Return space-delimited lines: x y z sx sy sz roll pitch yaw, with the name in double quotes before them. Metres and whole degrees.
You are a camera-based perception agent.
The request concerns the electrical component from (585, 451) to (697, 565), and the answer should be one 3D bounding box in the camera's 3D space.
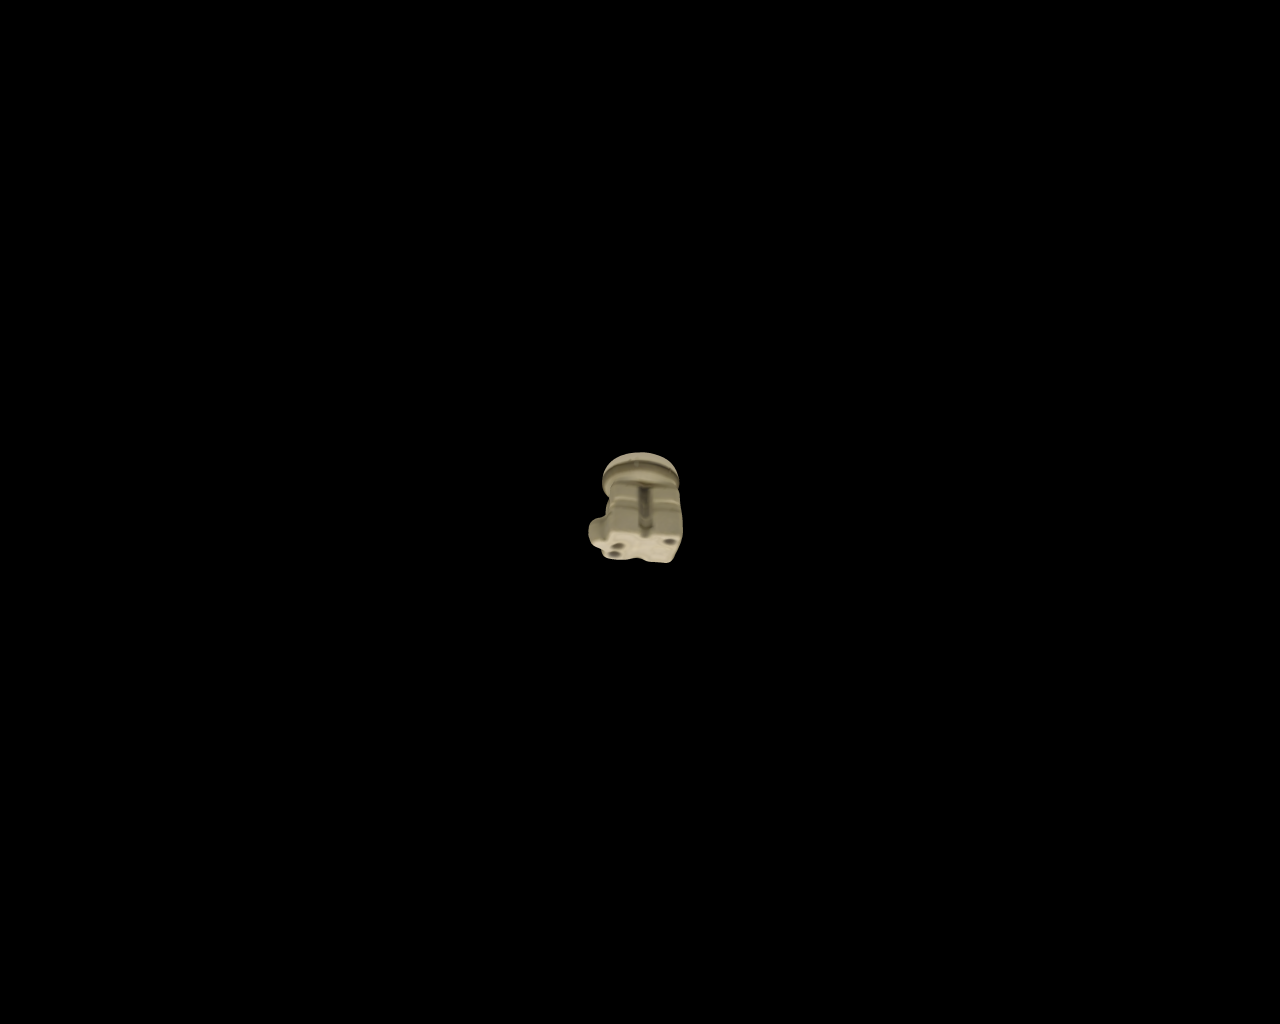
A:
"electrical component" 0.001 -0.003 0.650 0.066 0.055 0.048 6 -32 -9
